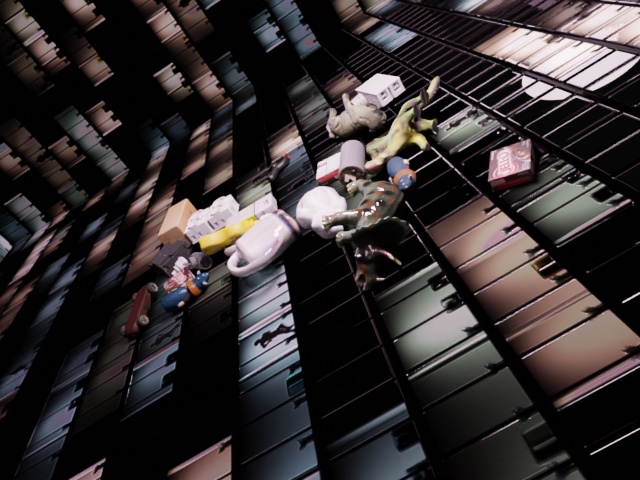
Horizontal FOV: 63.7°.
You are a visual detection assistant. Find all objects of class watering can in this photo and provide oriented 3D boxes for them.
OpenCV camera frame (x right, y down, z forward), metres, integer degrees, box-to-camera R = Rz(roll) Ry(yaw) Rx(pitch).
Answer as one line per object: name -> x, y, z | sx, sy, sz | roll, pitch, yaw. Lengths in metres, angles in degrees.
watering can -> -0.170, 0.005, 1.430 | 0.226, 0.103, 0.349 | -39, 19, -9

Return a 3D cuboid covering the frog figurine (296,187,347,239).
frog figurine -> 0.004, -0.067, 1.334 | 0.137, 0.121, 0.162 | -11, 20, 5

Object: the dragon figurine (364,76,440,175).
dragon figurine -> 0.226, -0.326, 1.516 | 0.240, 0.121, 0.420 | -22, 29, 40
